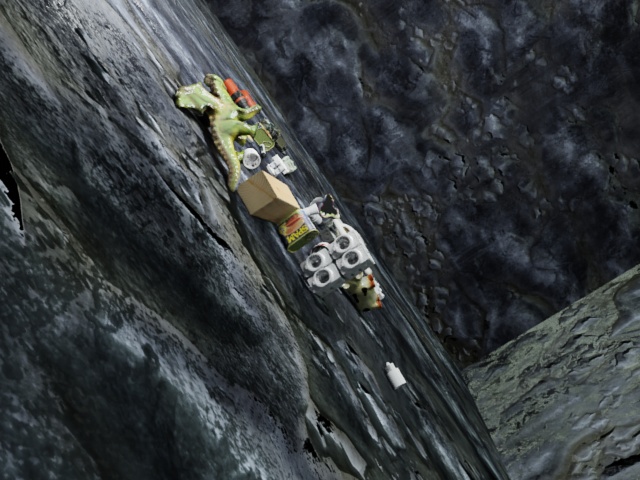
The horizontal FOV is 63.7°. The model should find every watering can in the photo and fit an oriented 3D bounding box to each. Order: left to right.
[{"bbox_3d":[0.158,0.037,2.378,0.353,0.103,0.222,59,8,24],"label":"watering can"}]

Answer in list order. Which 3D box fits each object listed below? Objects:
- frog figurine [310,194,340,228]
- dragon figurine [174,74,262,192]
[{"bbox_3d":[0.007,-0.113,2.238,0.137,0.124,0.157,48,-27,-1],"label":"frog figurine"},{"bbox_3d":[-0.291,-0.323,1.405,0.241,0.120,0.421,28,39,-23],"label":"dragon figurine"}]
